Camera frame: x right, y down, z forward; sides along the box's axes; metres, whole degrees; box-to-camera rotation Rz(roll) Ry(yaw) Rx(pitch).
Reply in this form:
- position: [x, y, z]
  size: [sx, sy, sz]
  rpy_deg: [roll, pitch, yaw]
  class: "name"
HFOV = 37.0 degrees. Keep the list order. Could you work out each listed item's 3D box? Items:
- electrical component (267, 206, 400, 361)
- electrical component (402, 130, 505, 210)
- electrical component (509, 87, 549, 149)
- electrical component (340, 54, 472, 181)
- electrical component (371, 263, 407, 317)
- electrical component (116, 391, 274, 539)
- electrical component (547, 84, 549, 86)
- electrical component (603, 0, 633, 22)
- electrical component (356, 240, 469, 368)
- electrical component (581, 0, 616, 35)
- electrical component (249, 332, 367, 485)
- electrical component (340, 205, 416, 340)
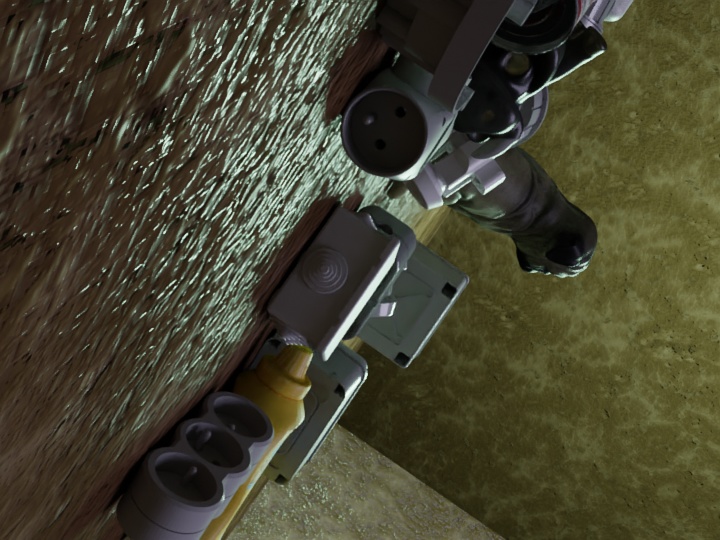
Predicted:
- position: [-0.019, 0.010, 0.726]
  size: [0.099, 0.048, 0.099]
  rpy_deg: [-55, 176, -8]
  class: "electrical component"
- position: [0.056, -0.080, 0.764]
  size: [0.057, 0.078, 0.058]
  rpy_deg: [-35, 174, -3]
  class: "electrical component"
- position: [0.099, -0.128, 0.810]
  size: [0.080, 0.080, 0.051]
  rpy_deg: [-57, 171, 20]
  class: "electrical component"
- position: [0.030, -0.088, 0.538]
  size: [0.079, 0.043, 0.077]
  rpy_deg: [-57, 176, 20]
  class: "electrical component"
- position: [0.007, 0.012, 0.934]
  size: [0.048, 0.066, 0.055]
  rpy_deg: [-19, 110, -83]
  class: "electrical component"
- position: [-0.107, 0.135, 0.669]
  size: [0.073, 0.052, 0.138]
  rpy_deg: [-57, 176, 21]
  class: "electrical component"
- position: [0.141, -0.175, 0.918]
  size: [0.083, 0.047, 0.075]
  rpy_deg: [-58, -147, 26]
  class: "electrical component"
- position: [0.186, -0.240, 0.887]
  size: [0.059, 0.054, 0.095]
  rpy_deg: [-56, -150, -1]
  class: "electrical component"
- position: [0.036, 0.024, 1.095]
  size: [0.108, 0.109, 0.056]
  rpy_deg: [-57, 173, 20]
  class: "electrical component"
- position: [0.149, -0.204, 0.788]
  size: [0.051, 0.080, 0.080]
  rpy_deg: [-62, 176, 7]
  class: "electrical component"
- position: [-0.054, 0.102, 0.855]
  size: [0.113, 0.078, 0.057]
  rpy_deg: [-58, 173, 25]
  class: "electrical component"
- position: [0.000, 0.000, 0.844]
  size: [0.095, 0.054, 0.059]
  rpy_deg: [-58, 176, 31]
  class: "electrical component"
